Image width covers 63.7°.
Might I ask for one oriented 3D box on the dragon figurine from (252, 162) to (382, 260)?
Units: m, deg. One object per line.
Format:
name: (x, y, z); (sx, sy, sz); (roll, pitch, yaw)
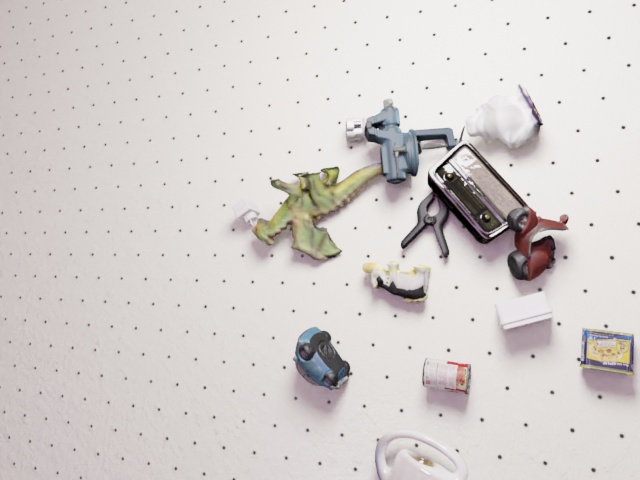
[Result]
dragon figurine: (0.004, -0.069, 1.373); (0.409, 0.241, 0.123); (-6, 6, 13)

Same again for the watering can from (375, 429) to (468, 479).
watering can: (0.264, 0.568, 1.126); (0.350, 0.224, 0.103); (21, -1, 28)

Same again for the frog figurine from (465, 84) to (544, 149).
frog figurine: (0.435, -0.277, 1.225); (0.158, 0.138, 0.124); (-27, -3, 28)
